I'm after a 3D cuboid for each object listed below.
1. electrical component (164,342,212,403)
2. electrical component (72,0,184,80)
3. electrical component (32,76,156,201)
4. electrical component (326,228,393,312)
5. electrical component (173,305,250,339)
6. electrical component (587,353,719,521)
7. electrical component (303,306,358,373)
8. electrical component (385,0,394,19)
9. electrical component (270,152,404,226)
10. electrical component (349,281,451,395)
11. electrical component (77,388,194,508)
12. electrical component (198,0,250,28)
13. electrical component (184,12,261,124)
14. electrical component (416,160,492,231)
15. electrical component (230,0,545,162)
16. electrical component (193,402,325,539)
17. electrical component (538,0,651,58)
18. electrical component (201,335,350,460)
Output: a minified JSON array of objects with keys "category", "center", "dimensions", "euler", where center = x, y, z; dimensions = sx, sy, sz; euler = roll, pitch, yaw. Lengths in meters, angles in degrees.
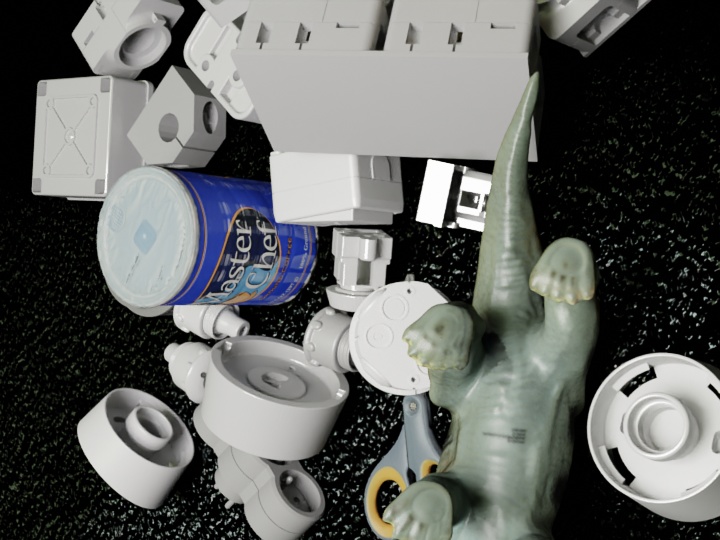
[{"category":"electrical component","center":[-0.141,0.081,0.906],"dimensions":[0.062,0.048,0.048],"euler":[26,104,41]},{"category":"electrical component","center":[-0.205,-0.216,0.955],"dimensions":[0.089,0.050,0.055],"euler":[-46,63,27]},{"category":"electrical component","center":[-0.242,-0.118,0.978],"dimensions":[0.109,0.056,0.108],"euler":[4,91,37]},{"category":"electrical component","center":[0.000,0.000,0.795],"dimensions":[0.066,0.048,0.055],"euler":[-134,47,-75]},{"category":"electrical component","center":[-0.120,0.038,0.891],"dimensions":[0.062,0.048,0.048],"euler":[27,105,27]},{"category":"electrical component","center":[0.191,0.101,0.658],"dimensions":[0.099,0.064,0.099],"euler":[-12,68,32]},{"category":"electrical component","center":[-0.008,0.057,0.804],"dimensions":[0.062,0.048,0.048],"euler":[18,100,34]},{"category":"electrical component","center":[0.007,-0.210,0.782],"dimensions":[0.138,0.074,0.052],"euler":[-47,63,26]},{"category":"electrical component","center":[-0.022,-0.061,0.808],"dimensions":[0.096,0.062,0.061],"euler":[-8,84,37]},{"category":"electrical component","center":[0.033,0.047,0.749],"dimensions":[0.080,0.051,0.080],"euler":[0,83,-4]},{"category":"electrical component","center":[-0.191,0.150,0.911],"dimensions":[0.064,0.099,0.099],"euler":[-49,62,18]},{"category":"electrical component","center":[-0.046,-0.254,0.765],"dimensions":[0.105,0.186,0.060],"euler":[-25,117,34]},{"category":"electrical component","center":[-0.087,-0.161,0.861],"dimensions":[0.095,0.059,0.053],"euler":[49,116,27]},{"category":"electrical component","center":[0.077,-0.048,0.730],"dimensions":[0.064,0.081,0.042],"euler":[14,98,14]},{"category":"electrical component","center":[0.024,-0.130,0.708],"dimensions":[0.186,0.105,0.060],"euler":[4,62,15]},{"category":"electrical component","center":[-0.091,0.161,0.860],"dimensions":[0.073,0.052,0.138],"euler":[-47,63,26]},{"category":"electrical component","center":[0.126,-0.248,0.703],"dimensions":[0.105,0.060,0.186],"euler":[-41,66,29]},{"category":"electrical component","center":[-0.068,0.102,0.814],"dimensions":[0.108,0.108,0.060],"euler":[31,113,33]}]
